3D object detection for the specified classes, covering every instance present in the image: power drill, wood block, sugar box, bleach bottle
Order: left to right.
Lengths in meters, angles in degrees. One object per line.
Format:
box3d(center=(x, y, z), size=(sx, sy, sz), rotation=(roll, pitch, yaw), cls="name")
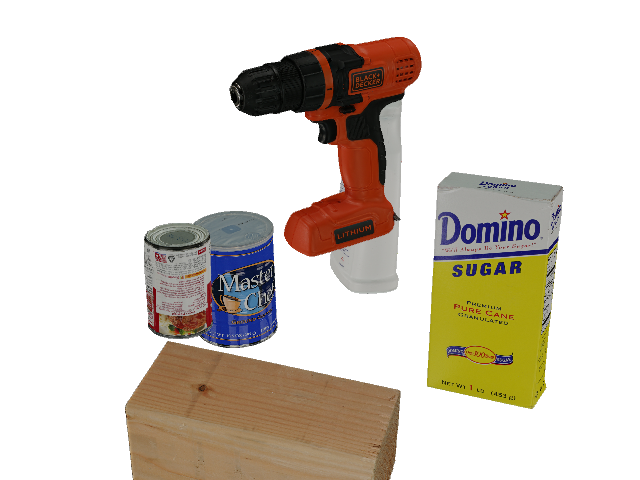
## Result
box3d(center=(-0.045, 0.161, 0.883), size=(0.206, 0.090, 0.090), rotation=(11, 36, 14), cls="wood block")
box3d(center=(0.006, -0.082, 0.953), size=(0.184, 0.188, 0.057), rotation=(-15, 34, -26), cls="power drill")
box3d(center=(0.060, -0.072, 1.226), size=(0.068, 0.251, 0.103), rotation=(-3, 23, -19), cls="bleach bottle")
box3d(center=(0.136, 0.039, 0.848), size=(0.093, 0.176, 0.048), rotation=(9, 23, 23), cls="sugar box")

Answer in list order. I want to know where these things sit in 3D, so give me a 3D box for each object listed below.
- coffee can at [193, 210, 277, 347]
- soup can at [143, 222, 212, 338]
box3d(center=(-0.107, 0.047, 1.326), size=(0.103, 0.140, 0.103), rotation=(-1, 26, 0), cls="coffee can")
box3d(center=(-0.146, 0.040, 1.096), size=(0.068, 0.102, 0.068), rotation=(1, 23, 0), cls="soup can")
